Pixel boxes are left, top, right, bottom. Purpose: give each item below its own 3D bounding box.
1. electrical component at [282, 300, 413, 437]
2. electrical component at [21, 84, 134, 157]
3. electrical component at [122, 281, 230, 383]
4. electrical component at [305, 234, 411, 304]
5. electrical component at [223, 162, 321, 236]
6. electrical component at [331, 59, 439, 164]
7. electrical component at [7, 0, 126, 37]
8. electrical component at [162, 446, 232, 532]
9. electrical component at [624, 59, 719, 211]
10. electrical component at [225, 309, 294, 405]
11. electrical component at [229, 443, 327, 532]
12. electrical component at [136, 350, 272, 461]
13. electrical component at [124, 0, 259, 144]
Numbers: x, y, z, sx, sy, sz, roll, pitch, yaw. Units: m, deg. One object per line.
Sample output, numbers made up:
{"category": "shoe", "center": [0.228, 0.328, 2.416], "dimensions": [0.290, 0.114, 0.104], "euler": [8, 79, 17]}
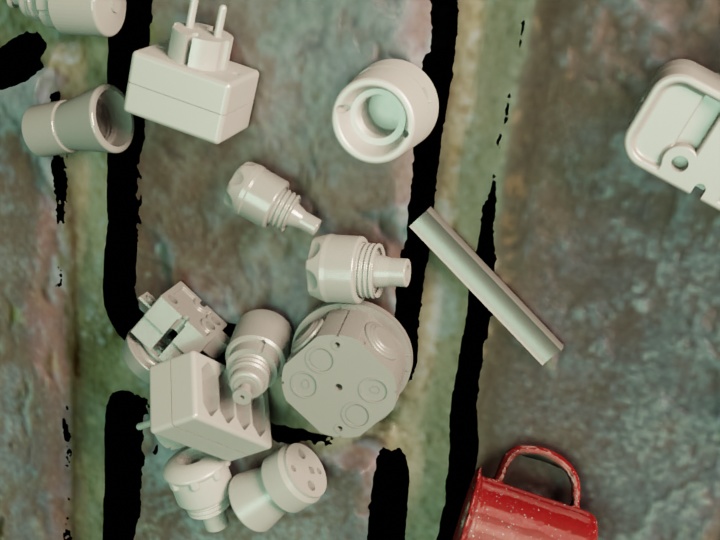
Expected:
{"category": "electrical component", "center": [-0.009, 0.063, 0.691], "dimensions": [0.080, 0.051, 0.080], "euler": [5, 114, 10]}
{"category": "electrical component", "center": [-0.186, -0.094, 0.700], "dimensions": [0.065, 0.044, 0.044], "euler": [-5, 108, 25]}
{"category": "electrical component", "center": [-0.129, 0.046, 0.732], "dimensions": [0.066, 0.048, 0.055], "euler": [43, 110, -1]}
{"category": "electrical component", "center": [0.000, 0.000, 0.672], "dimensions": [0.062, 0.043, 0.043], "euler": [3, 111, 16]}
{"category": "electrical component", "center": [-0.053, -0.041, 0.679], "dimensions": [0.061, 0.035, 0.035], "euler": [29, 116, 3]}
{"category": "electrical component", "center": [0.014, -0.092, 0.630], "dimensions": [0.055, 0.047, 0.055], "euler": [6, 112, 16]}
{"category": "electrical component", "center": [-0.183, -0.167, 0.670], "dimensions": [0.078, 0.040, 0.040], "euler": [7, 112, 16]}
{"category": "electrical component", "center": [-0.111, 0.158, 0.770], "dimensions": [0.048, 0.048, 0.062], "euler": [-6, 115, 20]}
{"category": "electrical component", "center": [0.193, -0.069, 0.572], "dimensions": [0.095, 0.059, 0.053], "euler": [29, 116, 6]}
{"category": "electrical component", "center": [-0.068, 0.059, 0.702], "dimensions": [0.040, 0.078, 0.040], "euler": [4, 122, 6]}
{"category": "electrical component", "center": [-0.057, 0.151, 0.748], "dimensions": [0.055, 0.045, 0.045], "euler": [-35, 97, 26]}
{"category": "electrical component", "center": [-0.114, 0.098, 0.721], "dimensions": [0.076, 0.083, 0.047], "euler": [-21, 58, 24]}
{"category": "electrical component", "center": [-0.099, -0.126, 0.654], "dimensions": [0.066, 0.047, 0.076], "euler": [20, 115, 10]}
